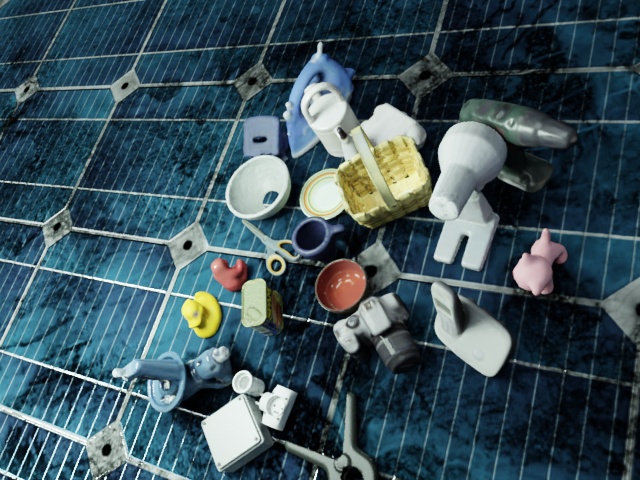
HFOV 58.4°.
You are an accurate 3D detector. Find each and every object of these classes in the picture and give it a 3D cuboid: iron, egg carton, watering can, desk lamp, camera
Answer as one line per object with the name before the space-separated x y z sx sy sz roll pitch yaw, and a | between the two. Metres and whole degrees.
iron | -0.025 -0.336 1.367 0.118 0.142 0.258 21 76 33
egg carton | 0.160 -0.235 1.270 0.107 0.070 0.150 -47 55 -2
watering can | 0.017 -0.283 1.287 0.172 0.195 0.101 35 84 35
desk lamp | 0.267 -0.079 1.050 0.117 0.214 0.203 12 71 31
camera | 0.112 0.183 1.062 0.143 0.101 0.136 -34 55 7

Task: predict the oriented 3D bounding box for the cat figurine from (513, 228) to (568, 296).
cat figurine | 0.377 0.041 0.994 0.067 0.118 0.128 17 74 32

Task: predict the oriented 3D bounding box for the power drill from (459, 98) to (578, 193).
power drill | 0.369 -0.176 1.053 0.228 0.209 0.076 33 83 34

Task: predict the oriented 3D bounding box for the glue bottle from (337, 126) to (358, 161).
glue bottle | 0.073 -0.191 1.226 0.037 0.174 0.078 -2 65 25

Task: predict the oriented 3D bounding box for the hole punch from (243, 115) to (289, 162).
hole punch | -0.134 -0.243 1.404 0.108 0.091 0.101 1 66 27

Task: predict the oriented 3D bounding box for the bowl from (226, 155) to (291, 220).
bowl | -0.133 -0.111 1.347 0.167 0.075 0.167 -11 61 21

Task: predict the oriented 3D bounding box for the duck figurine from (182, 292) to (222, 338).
duck figurine | -0.271 0.158 1.271 0.077 0.086 0.104 -19 59 17

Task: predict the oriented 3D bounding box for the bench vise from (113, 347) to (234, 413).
bench vise | -0.292 0.256 1.150 0.207 0.220 0.121 -44 55 0

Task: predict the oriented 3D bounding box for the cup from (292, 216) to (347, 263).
cup | 0.011 0.004 1.206 0.117 0.095 0.091 -18 59 17

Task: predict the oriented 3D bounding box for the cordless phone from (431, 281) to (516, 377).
cordless phone | 0.250 0.143 0.963 0.147 0.186 0.094 36 84 35

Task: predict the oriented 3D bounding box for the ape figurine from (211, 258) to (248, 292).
ape figurine | -0.209 0.070 1.281 0.077 0.092 0.076 -9 62 22
